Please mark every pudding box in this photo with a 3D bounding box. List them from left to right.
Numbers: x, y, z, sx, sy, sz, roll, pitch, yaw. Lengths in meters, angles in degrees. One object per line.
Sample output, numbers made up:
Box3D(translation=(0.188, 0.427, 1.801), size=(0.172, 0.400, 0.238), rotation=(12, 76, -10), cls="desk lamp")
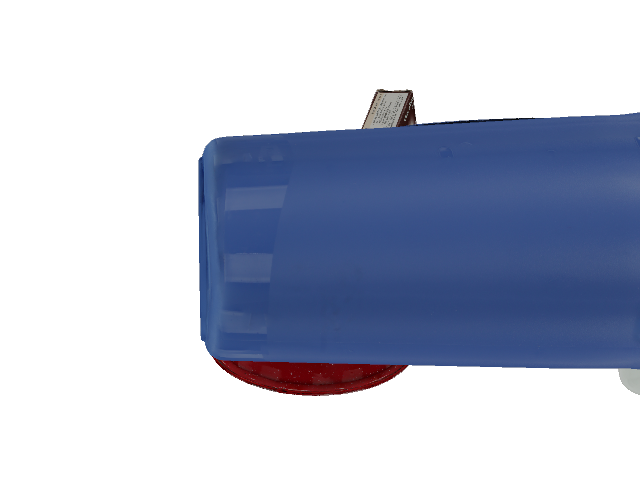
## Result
Box3D(translation=(0.059, -0.068, 0.963), size=(0.039, 0.113, 0.090), rotation=(5, -43, 16), cls="pudding box")

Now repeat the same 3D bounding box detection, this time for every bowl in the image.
Box3D(translation=(-0.006, 0.052, 0.809), size=(0.162, 0.055, 0.162), rotation=(2, 24, -1), cls="bowl")

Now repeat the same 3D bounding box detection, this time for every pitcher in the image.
Box3D(translation=(0.061, -0.004, 0.536), size=(0.242, 0.145, 0.149), rotation=(-1, -6, -7), cls="pitcher")

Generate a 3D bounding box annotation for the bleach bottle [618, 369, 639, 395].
Box3D(translation=(0.270, 0.037, 0.759), size=(0.103, 0.068, 0.250), rotation=(9, 21, 17), cls="bleach bottle")
